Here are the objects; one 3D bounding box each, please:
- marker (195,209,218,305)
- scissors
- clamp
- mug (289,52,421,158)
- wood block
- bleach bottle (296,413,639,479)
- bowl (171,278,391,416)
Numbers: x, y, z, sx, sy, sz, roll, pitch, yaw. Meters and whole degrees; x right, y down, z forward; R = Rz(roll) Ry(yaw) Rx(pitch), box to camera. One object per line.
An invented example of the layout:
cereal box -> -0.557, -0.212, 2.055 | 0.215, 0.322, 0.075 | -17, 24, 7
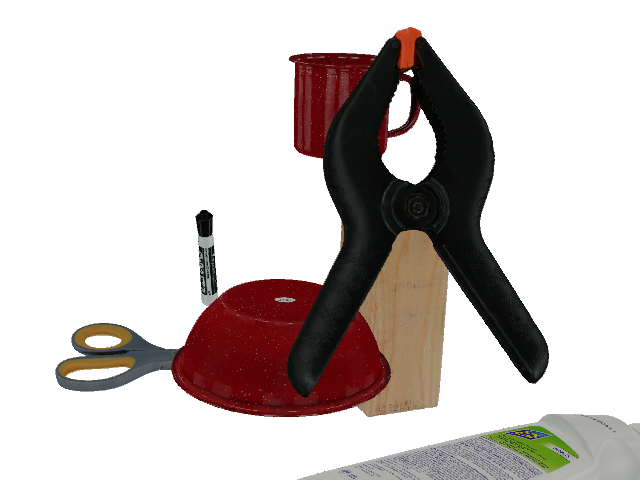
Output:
marker -> -0.127, 0.020, 1.198 | 0.020, 0.121, 0.020 | 0, 32, 0
scissors -> -0.138, 0.097, 0.963 | 0.201, 0.016, 0.096 | -8, 33, -17
clamp -> 0.032, -0.007, 0.490 | 0.120, 0.171, 0.039 | -11, -2, -12
mug -> 0.030, -0.116, 0.922 | 0.117, 0.081, 0.093 | -2, 16, -13
wood block -> 0.076, 0.073, 1.149 | 0.090, 0.206, 0.091 | -5, 18, -23
bleach bottle -> 0.110, 0.149, 0.612 | 0.250, 0.068, 0.103 | -9, 21, -31
bowl -> -0.027, 0.068, 0.775 | 0.162, 0.055, 0.162 | 2, 17, -1
